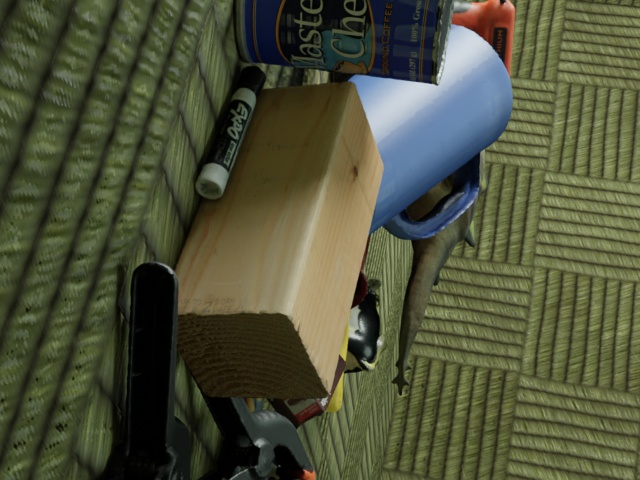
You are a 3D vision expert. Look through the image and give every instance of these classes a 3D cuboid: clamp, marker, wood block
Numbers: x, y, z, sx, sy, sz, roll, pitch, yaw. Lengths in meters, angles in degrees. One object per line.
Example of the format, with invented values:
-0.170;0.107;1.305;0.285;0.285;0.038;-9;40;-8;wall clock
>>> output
-0.055;0.147;0.770;0.171;0.039;0.120;24;76;-60;clamp
-0.098;0.121;0.603;0.210;0.036;0.164;85;16;-62;clamp
-0.059;-0.077;0.723;0.020;0.020;0.121;88;14;-49;marker
-0.025;-0.003;0.721;0.091;0.090;0.206;67;29;-43;wood block

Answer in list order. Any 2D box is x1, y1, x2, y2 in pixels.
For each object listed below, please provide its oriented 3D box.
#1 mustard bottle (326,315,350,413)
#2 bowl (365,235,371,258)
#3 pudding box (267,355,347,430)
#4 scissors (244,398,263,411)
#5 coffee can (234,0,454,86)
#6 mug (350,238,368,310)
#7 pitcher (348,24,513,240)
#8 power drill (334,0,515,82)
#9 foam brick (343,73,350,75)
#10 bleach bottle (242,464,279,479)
0.003;0.078;1.118;0.096;0.058;0.191;-162;-100;-78;mustard bottle
0.028;-0.043;1.191;0.162;0.055;0.162;9;90;-81;bowl
-0.025;0.096;0.889;0.090;0.039;0.113;52;19;-5;pudding box
-0.059;0.168;0.965;0.202;0.016;0.096;86;15;-56;scissors
0.021;-0.168;0.750;0.102;0.140;0.103;9;90;-81;coffee can
-0.006;0.001;0.958;0.117;0.093;0.081;45;38;-33;mug
0.063;-0.081;0.934;0.242;0.149;0.145;-40;163;-44;pitcher
0.109;-0.196;1.145;0.057;0.187;0.184;-117;-148;-81;power drill
0.014;-0.194;0.967;0.051;0.053;0.078;-5;104;-81;foam brick
-0.046;0.269;0.877;0.067;0.103;0.251;-1;100;-49;bleach bottle
